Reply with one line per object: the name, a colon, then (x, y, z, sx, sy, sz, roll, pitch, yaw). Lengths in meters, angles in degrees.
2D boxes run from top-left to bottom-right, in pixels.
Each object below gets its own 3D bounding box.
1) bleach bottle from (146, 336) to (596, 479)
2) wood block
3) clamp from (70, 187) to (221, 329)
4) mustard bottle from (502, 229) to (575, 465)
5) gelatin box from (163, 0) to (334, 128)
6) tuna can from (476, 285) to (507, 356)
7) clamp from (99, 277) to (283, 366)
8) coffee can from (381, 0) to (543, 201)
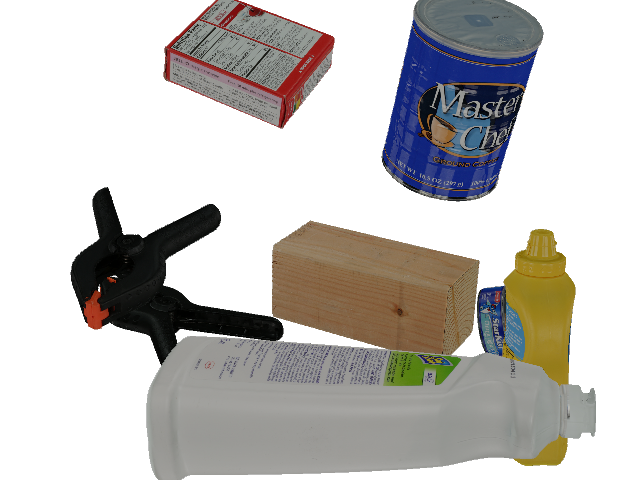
bleach bottle: (0.033, 0.100, 0.627, 0.251, 0.068, 0.102, 1, 18, 8)
wood block: (0.057, 0.053, 1.163, 0.206, 0.091, 0.090, 14, 27, 26)
clamp: (-0.173, 0.008, 0.925, 0.120, 0.039, 0.171, 10, 36, 20)
mustard bottle: (0.181, 0.084, 0.897, 0.058, 0.192, 0.096, 0, 17, 1)
gelatin box: (-0.046, -0.118, 0.694, 0.089, 0.030, 0.073, 23, 49, 13)
tuna can: (0.215, 0.097, 1.284, 0.034, 0.086, 0.086, -8, -3, 21)
clamp: (-0.166, 0.084, 1.124, 0.210, 0.036, 0.164, 18, 20, 28)
coffee can: (0.113, -0.118, 0.873, 0.102, 0.140, 0.103, 7, 37, -5)
